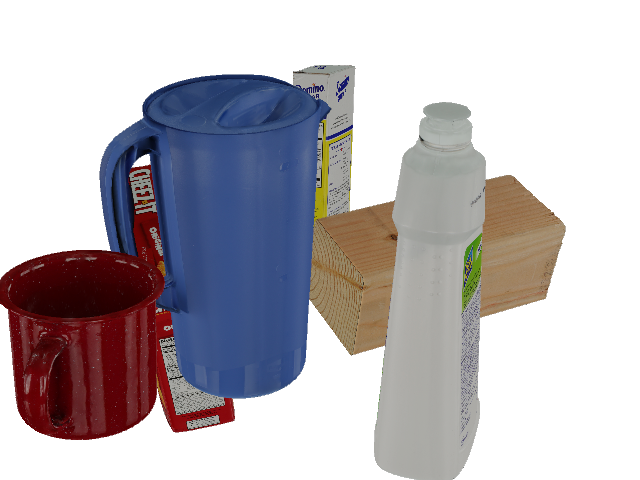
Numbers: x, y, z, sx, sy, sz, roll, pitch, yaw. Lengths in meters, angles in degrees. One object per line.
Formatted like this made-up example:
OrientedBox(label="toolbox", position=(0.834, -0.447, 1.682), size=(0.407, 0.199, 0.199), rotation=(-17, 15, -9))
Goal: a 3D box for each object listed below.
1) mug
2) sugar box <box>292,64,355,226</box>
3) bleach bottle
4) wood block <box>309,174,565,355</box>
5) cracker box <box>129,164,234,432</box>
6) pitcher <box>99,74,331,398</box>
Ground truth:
OrientedBox(label="mug", position=(-0.138, 0.065, 0.605), size=(0.093, 0.081, 0.117), rotation=(5, 23, 6))
OrientedBox(label="sugar box", position=(0.001, -0.088, 1.089), size=(0.048, 0.176, 0.093), rotation=(4, 14, 17))
OrientedBox(label="bleach bottle", position=(0.075, 0.030, 0.690), size=(0.068, 0.251, 0.102), rotation=(8, 30, 14))
OrientedBox(label="wood block", position=(0.102, 0.017, 0.951), size=(0.205, 0.090, 0.091), rotation=(-13, 41, -24))
OrientedBox(label="cracker box", position=(-0.139, 0.056, 1.022), size=(0.072, 0.164, 0.214), rotation=(-12, -43, -8))
OrientedBox(label="pitcher", position=(-0.075, 0.001, 0.837), size=(0.149, 0.243, 0.145), rotation=(5, 27, 10))
